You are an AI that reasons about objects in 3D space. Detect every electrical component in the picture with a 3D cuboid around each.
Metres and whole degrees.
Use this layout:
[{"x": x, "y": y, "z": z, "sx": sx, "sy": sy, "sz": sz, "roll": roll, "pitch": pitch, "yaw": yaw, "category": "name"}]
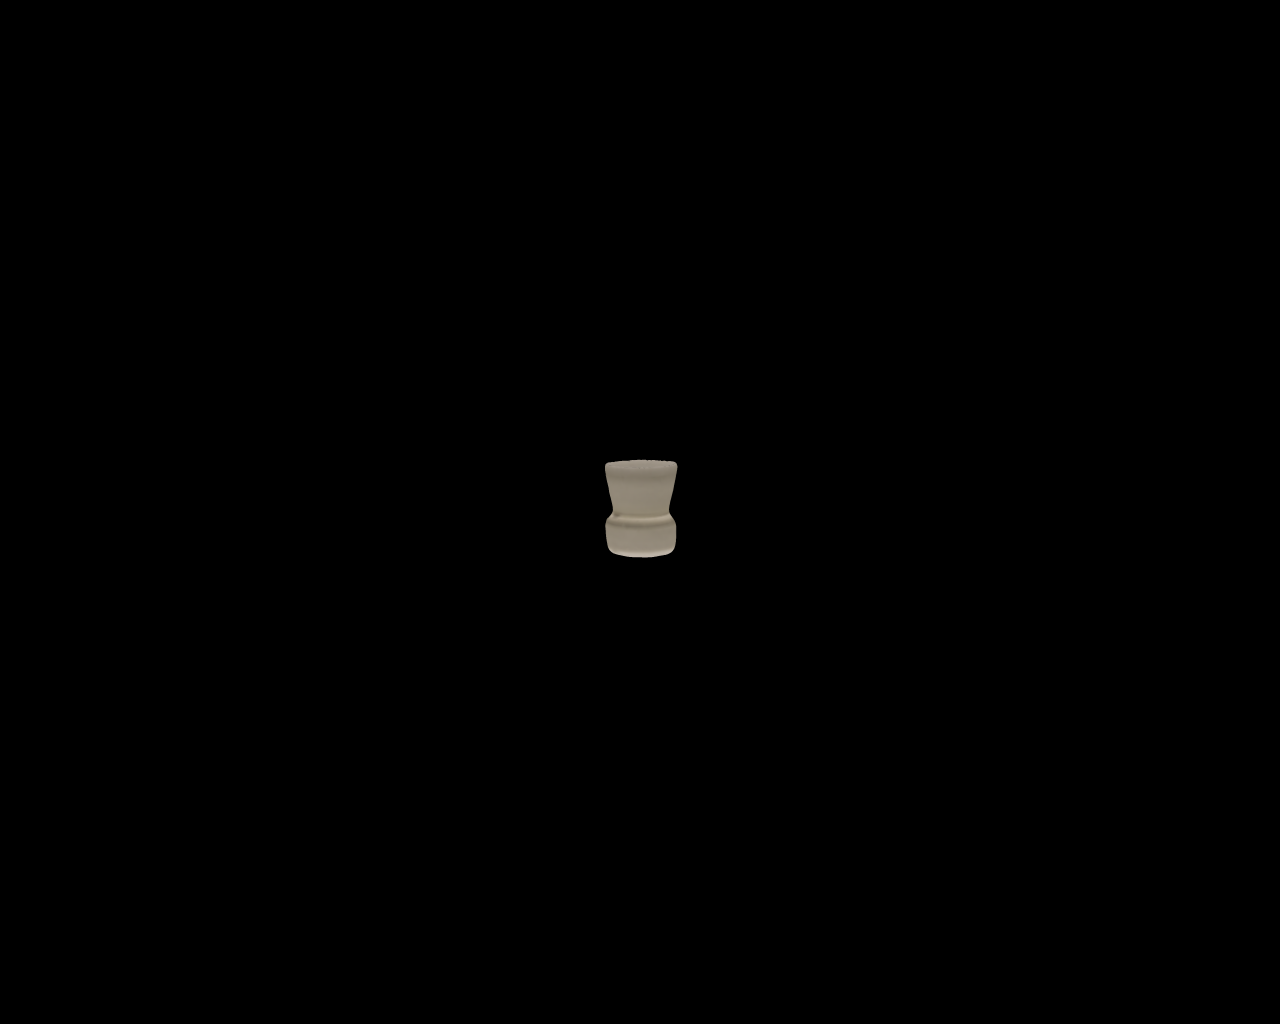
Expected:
[{"x": 0.001, "y": -0.003, "z": 0.650, "sx": 0.045, "sy": 0.055, "sz": 0.045, "roll": 0, "pitch": 9, "yaw": 0, "category": "electrical component"}]
